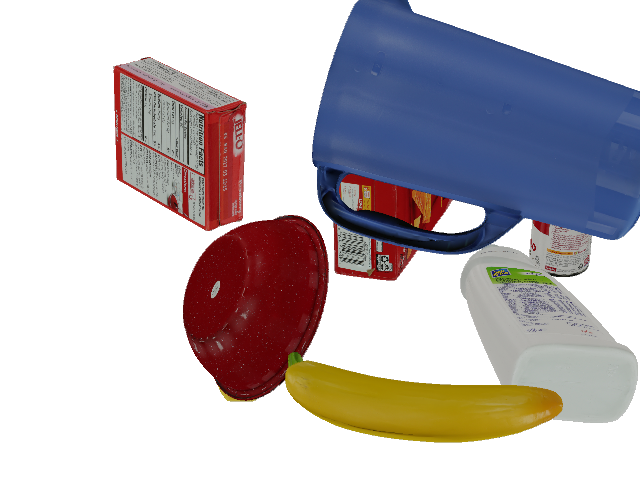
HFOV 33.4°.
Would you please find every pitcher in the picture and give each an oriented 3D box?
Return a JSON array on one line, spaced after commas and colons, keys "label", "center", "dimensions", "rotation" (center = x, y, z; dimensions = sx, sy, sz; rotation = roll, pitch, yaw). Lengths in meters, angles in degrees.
[{"label": "pitcher", "center": [0.119, -0.075, 0.787], "dimensions": [0.243, 0.149, 0.145], "rotation": [18, 45, 7]}]

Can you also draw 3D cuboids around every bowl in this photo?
[{"label": "bowl", "center": [-0.065, 0.047, 0.873], "dimensions": [0.055, 0.162, 0.162], "rotation": [23, -13, -34]}]

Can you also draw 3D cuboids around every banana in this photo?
[{"label": "banana", "center": [0.054, 0.102, 0.697], "dimensions": [0.198, 0.037, 0.069], "rotation": [8, 33, 24]}]

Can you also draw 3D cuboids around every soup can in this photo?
[{"label": "soup can", "center": [0.264, -0.020, 1.155], "dimensions": [0.068, 0.102, 0.068], "rotation": [-1, 34, 1]}]

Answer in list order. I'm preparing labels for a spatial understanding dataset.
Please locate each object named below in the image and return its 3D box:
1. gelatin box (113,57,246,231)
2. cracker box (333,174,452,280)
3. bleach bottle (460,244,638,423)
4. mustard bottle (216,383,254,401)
[{"label": "gelatin box", "center": [-0.080, -0.056, 0.608], "dimensions": [0.089, 0.073, 0.030], "rotation": [28, 37, 36]}, {"label": "cracker box", "center": [0.080, -0.080, 1.045], "dimensions": [0.072, 0.164, 0.213], "rotation": [9, 28, 21]}, {"label": "bleach bottle", "center": [0.183, 0.063, 0.923], "dimensions": [0.102, 0.068, 0.251], "rotation": [6, 21, -6]}, {"label": "mustard bottle", "center": [-0.084, 0.083, 1.156], "dimensions": [0.058, 0.096, 0.191], "rotation": [-1, 28, -3]}]
